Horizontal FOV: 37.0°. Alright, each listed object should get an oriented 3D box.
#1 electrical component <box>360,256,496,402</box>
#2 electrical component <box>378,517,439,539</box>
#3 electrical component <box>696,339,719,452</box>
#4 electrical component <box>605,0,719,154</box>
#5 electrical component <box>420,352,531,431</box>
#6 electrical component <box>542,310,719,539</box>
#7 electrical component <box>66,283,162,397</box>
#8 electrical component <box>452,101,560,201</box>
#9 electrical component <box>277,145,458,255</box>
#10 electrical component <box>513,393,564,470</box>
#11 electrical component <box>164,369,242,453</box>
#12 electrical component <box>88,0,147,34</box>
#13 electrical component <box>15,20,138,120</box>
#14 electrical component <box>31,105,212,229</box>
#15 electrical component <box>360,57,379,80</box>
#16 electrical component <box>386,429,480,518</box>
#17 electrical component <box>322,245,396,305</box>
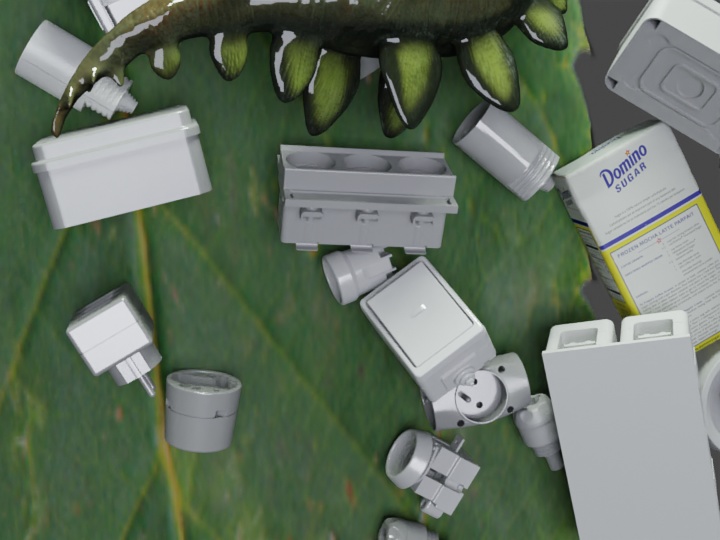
[{"bbox_3d":[0.053,0.046,0.788,0.062,0.061,0.096,-37,59,-2],"label":"electrical component"},{"bbox_3d":[0.046,0.217,0.851,0.061,0.035,0.035,15,96,-14],"label":"electrical component"},{"bbox_3d":[0.311,0.100,0.865,0.108,0.060,0.108,-2,99,-10],"label":"electrical component"},{"bbox_3d":[0.249,-0.149,0.790,0.113,0.078,0.057,31,53,2],"label":"electrical component"},{"bbox_3d":[0.085,0.077,0.831,0.077,0.044,0.079,-14,97,-8],"label":"electrical component"},{"bbox_3d":[0.212,0.130,0.827,0.105,0.060,0.186,-8,107,18],"label":"electrical component"},{"bbox_3d":[-0.168,0.057,0.773,0.047,0.066,0.076,-31,103,-4],"label":"electrical component"},{"bbox_3d":[0.114,-0.087,0.810,0.081,0.043,0.043,38,91,-13],"label":"electrical component"},{"bbox_3d":[0.002,-0.051,0.783,0.121,0.078,0.063,2,118,-10],"label":"electrical component"},{"bbox_3d":[0.146,0.131,0.855,0.035,0.035,0.061,-26,105,-5],"label":"electrical component"},{"bbox_3d":[-0.118,0.104,0.796,0.055,0.055,0.047,5,101,-11],"label":"electrical component"},{"bbox_3d":[-0.139,-0.196,0.741,0.096,0.061,0.061,-28,102,-4],"label":"electrical component"},{"bbox_3d":[-0.193,-0.134,0.750,0.081,0.043,0.043,30,93,-13],"label":"electrical component"},{"bbox_3d":[-0.164,-0.074,0.747,0.113,0.078,0.057,-15,104,-7],"label":"electrical component"},{"bbox_3d":[-0.020,-0.169,0.768,0.079,0.043,0.077,-41,104,-23],"label":"electrical component"},{"bbox_3d":[0.054,0.154,0.838,0.055,0.048,0.066,30,93,-20],"label":"electrical component"},{"bbox_3d":[0.000,0.000,0.807,0.046,0.040,0.040,-22,102,-12],"label":"electrical component"}]
